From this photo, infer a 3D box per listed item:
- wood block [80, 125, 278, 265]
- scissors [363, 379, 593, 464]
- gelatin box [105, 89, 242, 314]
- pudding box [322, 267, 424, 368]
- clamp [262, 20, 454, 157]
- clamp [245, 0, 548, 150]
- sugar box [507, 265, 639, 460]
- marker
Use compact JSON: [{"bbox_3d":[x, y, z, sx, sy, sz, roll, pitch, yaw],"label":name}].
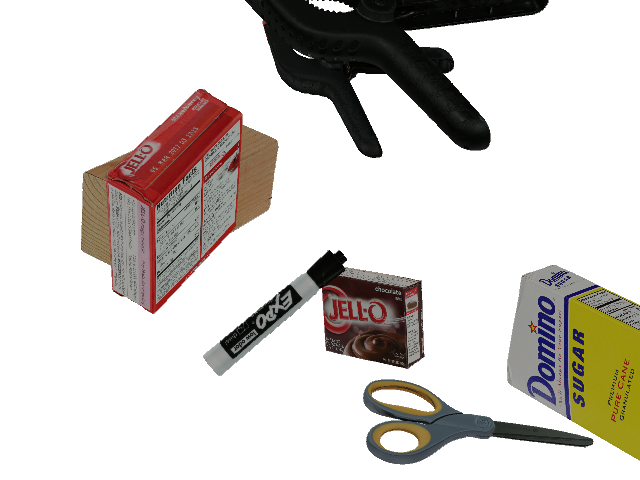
[{"bbox_3d":[-0.141,-0.049,1.097,0.090,0.091,0.205,24,33,24],"label":"wood block"},{"bbox_3d":[0.127,0.172,0.920,0.202,0.016,0.096,17,42,15],"label":"scissors"},{"bbox_3d":[-0.071,-0.019,0.522,0.030,0.089,0.073,28,53,15],"label":"gelatin box"},{"bbox_3d":[0.055,0.080,1.138,0.114,0.090,0.039,7,19,36],"label":"pudding box"},{"bbox_3d":[0.028,-0.156,0.932,0.120,0.172,0.039,-40,-23,-20],"label":"clamp"},{"bbox_3d":[0.041,-0.140,0.715,0.210,0.164,0.036,15,-39,6],"label":"clamp"},{"bbox_3d":[0.210,0.092,0.734,0.048,0.093,0.176,-16,30,-39],"label":"sugar box"},{"bbox_3d":[-0.030,0.049,0.746,0.121,0.020,0.020,-40,3,-4],"label":"marker"}]
